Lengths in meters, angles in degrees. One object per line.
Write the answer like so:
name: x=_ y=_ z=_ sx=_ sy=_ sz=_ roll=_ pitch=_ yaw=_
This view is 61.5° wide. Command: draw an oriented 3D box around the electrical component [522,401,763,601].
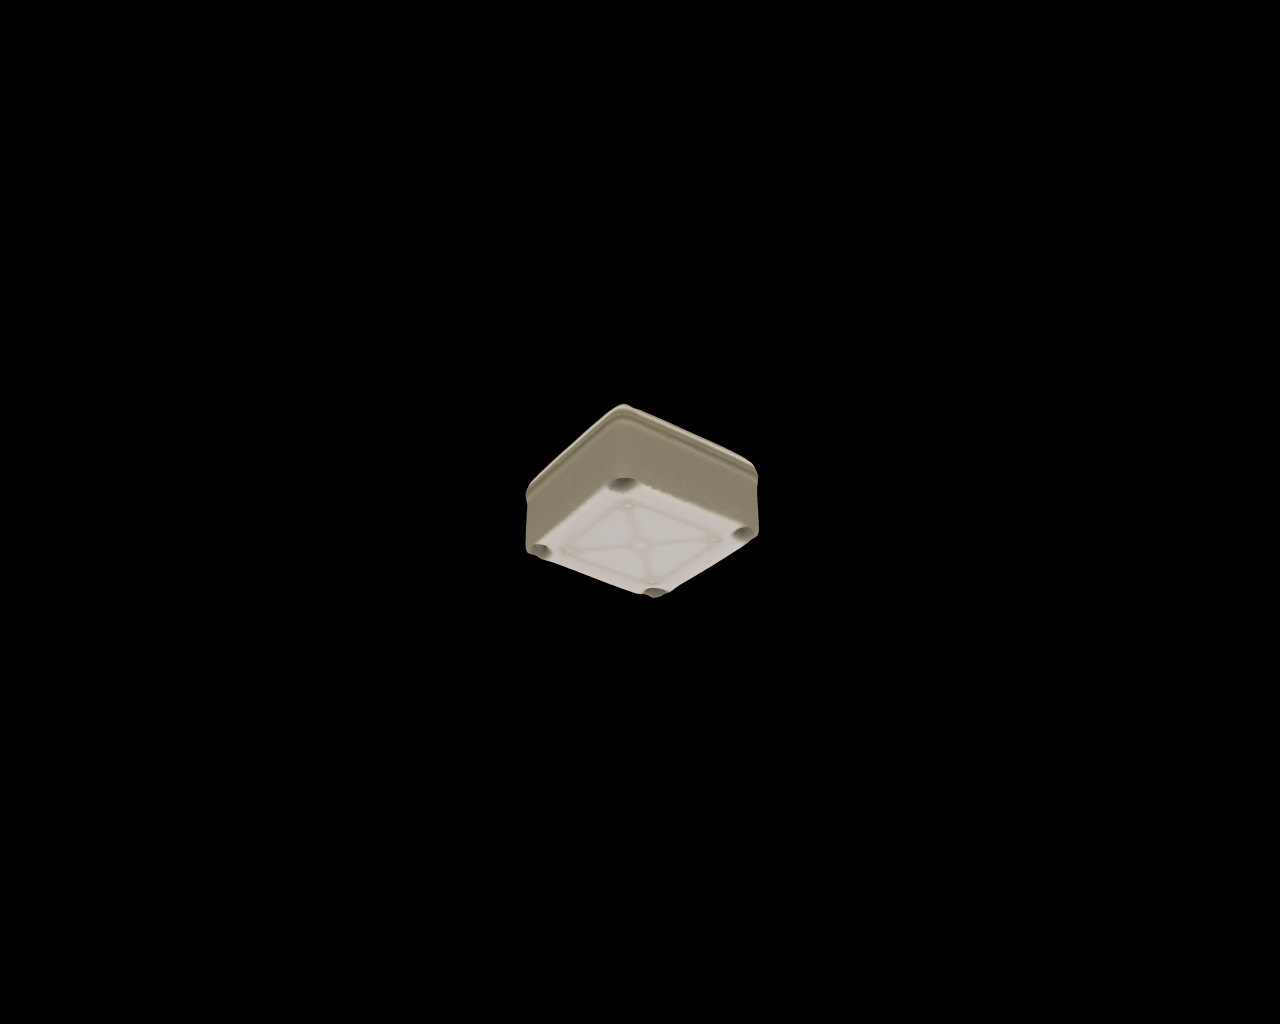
electrical component: x=0.001 y=-0.003 z=0.650 sx=0.109 sy=0.056 sz=0.108 roll=22 pitch=-39 yaw=-30
